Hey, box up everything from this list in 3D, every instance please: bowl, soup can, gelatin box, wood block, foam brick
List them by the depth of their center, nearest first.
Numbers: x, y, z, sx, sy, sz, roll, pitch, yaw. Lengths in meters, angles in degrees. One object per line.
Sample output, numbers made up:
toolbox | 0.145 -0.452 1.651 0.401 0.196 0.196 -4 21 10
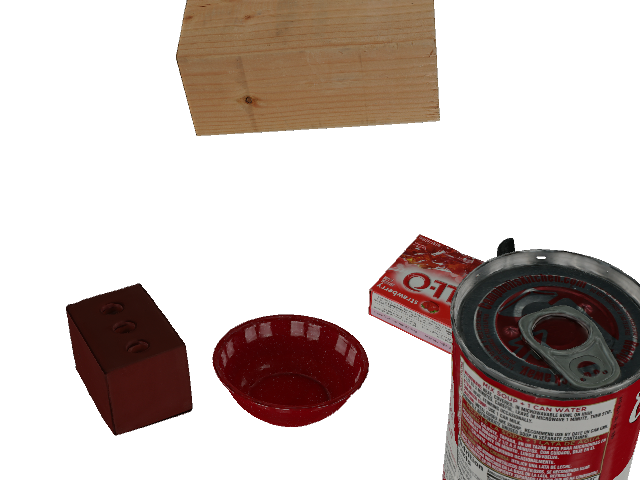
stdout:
soup can | 0.077 0.064 0.376 0.068 0.102 0.068 -1 39 1
foam brick | -0.120 0.073 0.666 0.052 0.051 0.078 -17 36 -25
gelatin box | 0.090 0.040 0.767 0.089 0.030 0.073 24 47 24
wood block | -0.006 -0.153 0.891 0.206 0.090 0.091 -3 -42 6
bowl | -0.031 0.144 1.113 0.162 0.055 0.162 2 31 -2

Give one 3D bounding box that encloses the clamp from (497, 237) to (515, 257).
clamp | 0.191 0.062 1.054 0.171 0.039 0.120 -36 45 -30
